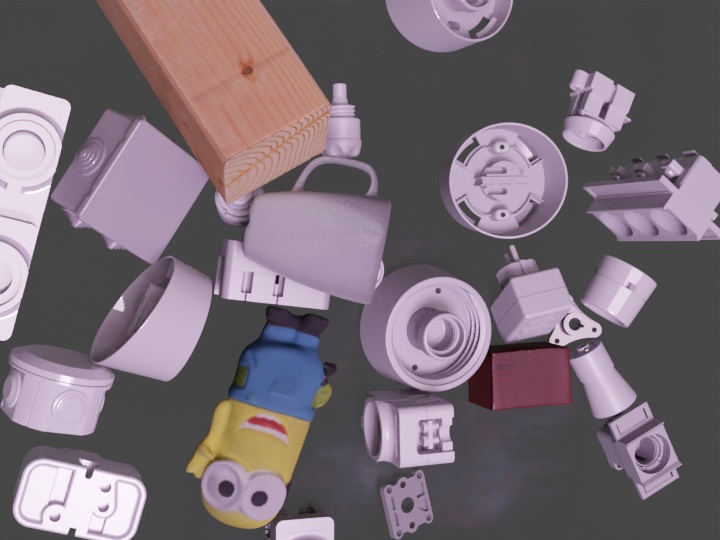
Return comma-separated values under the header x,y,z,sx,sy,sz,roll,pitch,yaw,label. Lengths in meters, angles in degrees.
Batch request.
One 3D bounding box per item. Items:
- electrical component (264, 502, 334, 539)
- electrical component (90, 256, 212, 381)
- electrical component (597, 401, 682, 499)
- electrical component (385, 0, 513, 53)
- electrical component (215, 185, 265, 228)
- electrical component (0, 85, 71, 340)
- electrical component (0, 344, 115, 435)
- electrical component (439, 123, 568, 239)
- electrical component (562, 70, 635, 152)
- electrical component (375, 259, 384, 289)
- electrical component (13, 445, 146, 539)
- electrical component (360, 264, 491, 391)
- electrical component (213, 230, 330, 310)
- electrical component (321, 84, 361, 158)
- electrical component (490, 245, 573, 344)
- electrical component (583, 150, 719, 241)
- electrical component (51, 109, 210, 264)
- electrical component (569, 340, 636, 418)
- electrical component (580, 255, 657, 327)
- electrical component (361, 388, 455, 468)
x,y,z,sx,sy,sz,roll,pitch,yaw,label
-0.051,0.248,0.907,0.050,0.056,0.089,-1,94,-17,electrical component
-0.160,0.037,0.840,0.064,0.099,0.099,24,86,-23,electrical component
0.255,0.163,0.992,0.042,0.064,0.081,-27,101,-13,electrical component
0.080,-0.239,0.924,0.099,0.064,0.099,-3,95,-31,electrical component
-0.097,-0.058,0.865,0.040,0.078,0.040,1,84,-6,electrical component
-0.294,-0.050,0.811,0.105,0.060,0.186,15,89,-17,electrical component
-0.234,0.091,0.829,0.080,0.080,0.051,16,94,-17,electrical component
0.121,-0.077,0.935,0.099,0.064,0.099,-1,93,-17,electrical component
0.212,-0.140,0.969,0.066,0.048,0.055,26,78,-17,electrical component
0.000,0.000,0.903,0.048,0.062,0.048,-1,94,-17,electrical component
-0.222,0.175,0.848,0.095,0.059,0.053,17,89,-17,electrical component
0.061,0.052,0.921,0.108,0.060,0.108,-3,98,-21,electrical component
-0.070,-0.002,0.888,0.089,0.050,0.055,7,92,-17,electrical component
-0.017,-0.126,0.905,0.035,0.035,0.061,-2,91,-17,electrical component
0.144,0.015,0.952,0.047,0.065,0.076,-13,69,-16,electrical component
0.264,-0.063,0.950,0.079,0.121,0.063,39,79,-16,electrical component
-0.178,-0.066,0.833,0.099,0.048,0.100,-59,142,-6,electrical component
0.220,0.098,0.989,0.044,0.044,0.065,-32,97,-13,electrical component
0.234,0.020,0.982,0.055,0.055,0.047,32,88,-16,electrical component
0.037,0.132,0.909,0.056,0.089,0.050,-3,94,-17,electrical component
